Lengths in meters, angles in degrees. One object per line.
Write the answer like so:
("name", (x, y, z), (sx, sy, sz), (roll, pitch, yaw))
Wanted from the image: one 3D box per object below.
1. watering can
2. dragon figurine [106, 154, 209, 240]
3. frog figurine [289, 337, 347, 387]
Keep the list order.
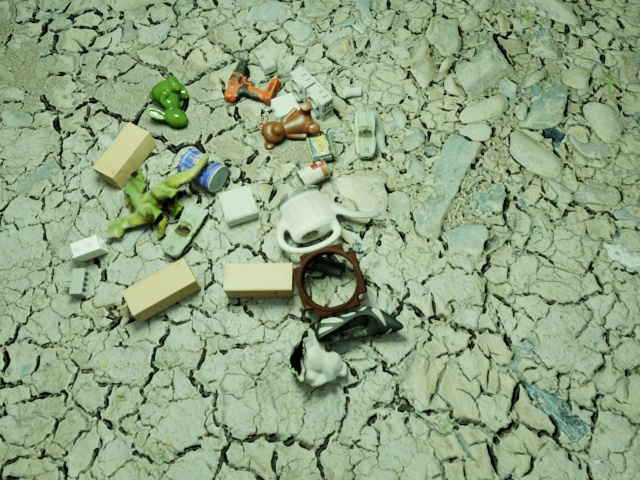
("watering can", (0.005, -0.085, 1.684), (0.349, 0.102, 0.228), (-24, 67, -12))
("dragon figurine", (-0.557, -0.159, 1.705), (0.244, 0.120, 0.412), (31, 82, 20))
("frog figurine", (-0.004, 0.357, 1.505), (0.159, 0.120, 0.140), (13, 53, -32))
